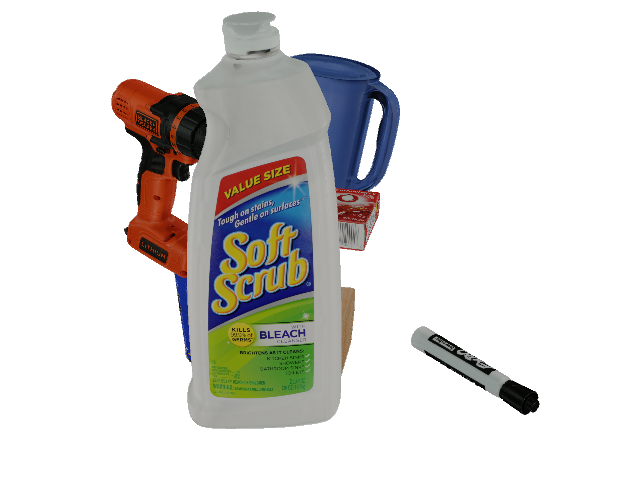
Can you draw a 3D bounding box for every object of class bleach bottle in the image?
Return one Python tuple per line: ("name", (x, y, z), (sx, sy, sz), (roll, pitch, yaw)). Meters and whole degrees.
("bleach bottle", (-0.040, -0.009, 0.638), (0.102, 0.251, 0.068), (-2, 25, 3))

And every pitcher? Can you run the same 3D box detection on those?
("pitcher", (0.004, -0.112, 1.383), (0.144, 0.243, 0.149), (2, 22, -17))

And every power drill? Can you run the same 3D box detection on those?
("power drill", (-0.142, -0.059, 1.102), (0.185, 0.188, 0.057), (29, 38, 33))

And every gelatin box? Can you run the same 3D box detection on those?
("gelatin box", (0.003, -0.023, 0.943), (0.089, 0.030, 0.073), (7, 25, 11))

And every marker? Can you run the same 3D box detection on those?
("marker", (0.116, 0.097, 0.803), (0.020, 0.020, 0.121), (0, 21, -42))

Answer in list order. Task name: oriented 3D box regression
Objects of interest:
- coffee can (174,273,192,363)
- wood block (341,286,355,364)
("coffee can", (-0.119, 0.068, 1.271), (0.103, 0.140, 0.103), (-4, 26, 2))
("wood block", (-0.011, 0.135, 1.427), (0.091, 0.090, 0.206), (6, 18, 6))
